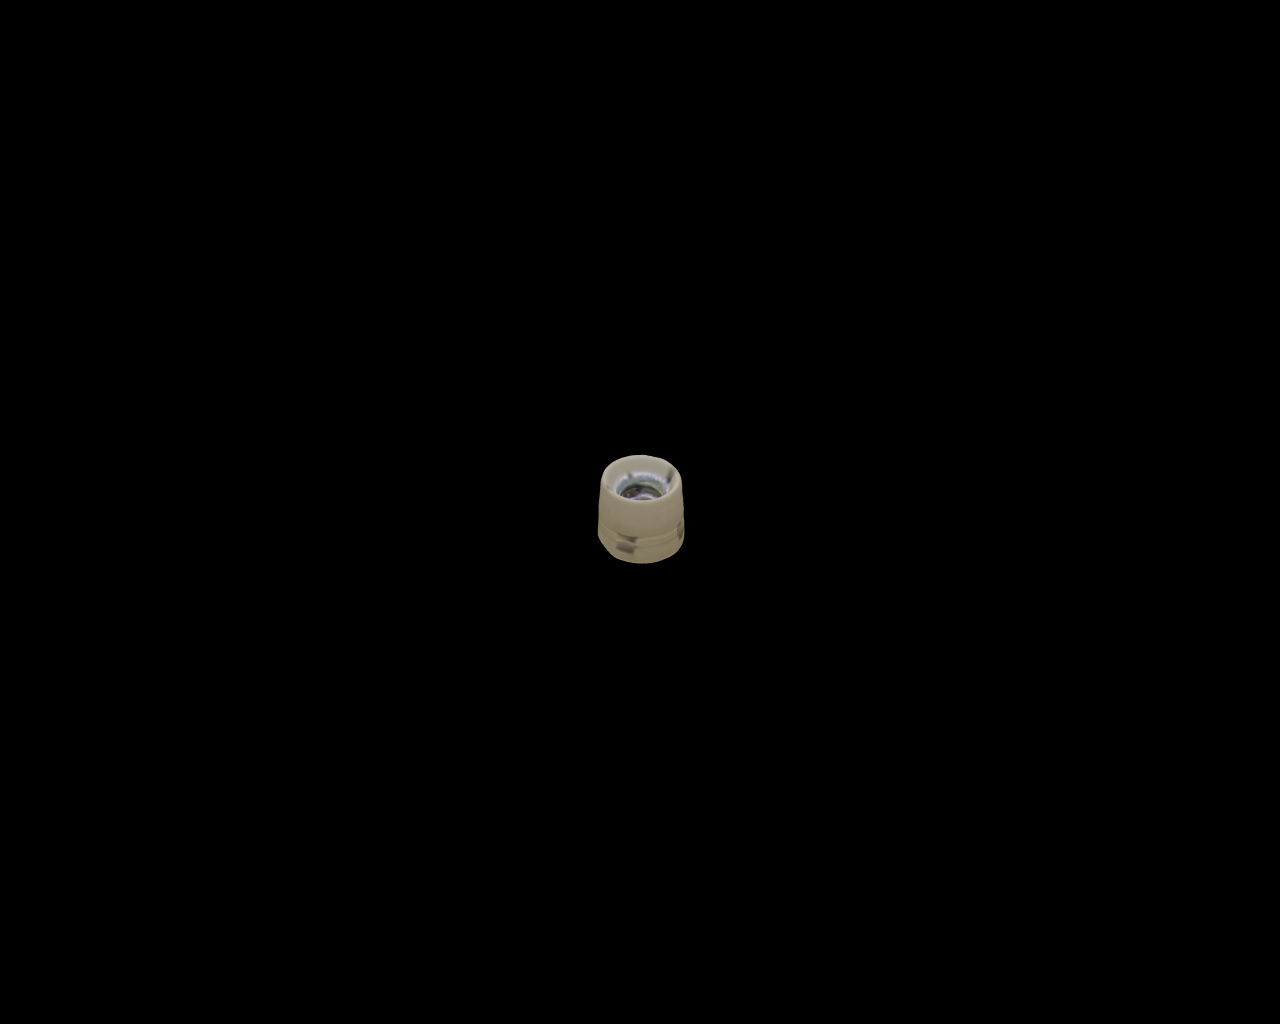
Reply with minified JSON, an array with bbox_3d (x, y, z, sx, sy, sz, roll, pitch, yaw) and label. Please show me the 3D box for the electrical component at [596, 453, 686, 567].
[{"bbox_3d":[0.001,-0.003,0.650,0.055,0.047,0.055,0,39,0],"label":"electrical component"}]
